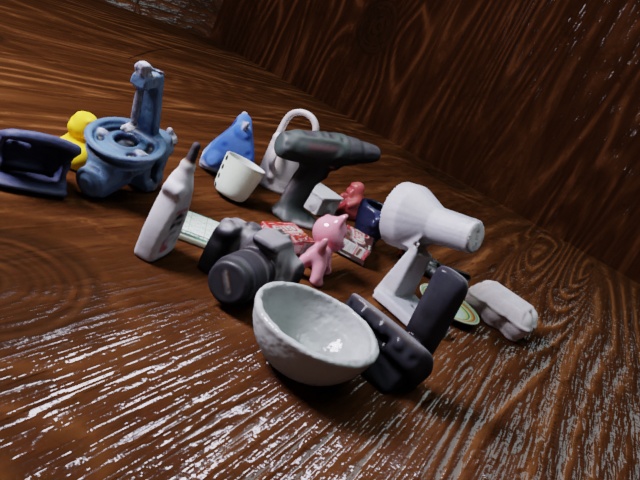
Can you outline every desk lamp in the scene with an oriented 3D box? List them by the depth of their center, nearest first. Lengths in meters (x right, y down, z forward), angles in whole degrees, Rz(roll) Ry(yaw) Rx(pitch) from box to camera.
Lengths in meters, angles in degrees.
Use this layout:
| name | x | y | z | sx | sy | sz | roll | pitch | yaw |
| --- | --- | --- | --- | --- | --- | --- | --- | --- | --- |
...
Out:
| name | x | y | z | sx | sy | sz | roll | pitch | yaw |
| --- | --- | --- | --- | --- | --- | --- | --- | --- | --- |
| desk lamp | 0.183 | 0.027 | 1.015 | 0.118 | 0.213 | 0.202 | 4 | 29 | -48 |

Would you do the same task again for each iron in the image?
| name | x | y | z | sx | sy | sz | roll | pitch | yaw |
| --- | --- | --- | --- | --- | --- | --- | --- | --- | --- |
| iron | -0.189 | -0.226 | 1.288 | 0.119 | 0.141 | 0.258 | 21 | 20 | -17 |

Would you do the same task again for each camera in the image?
| name | x | y | z | sx | sy | sz | roll | pitch | yaw |
| --- | --- | --- | --- | --- | --- | --- | --- | --- | --- |
| camera | -0.105 | 0.028 | 0.801 | 0.143 | 0.101 | 0.137 | 32 | 19 | 13 |

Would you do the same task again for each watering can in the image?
| name | x | y | z | sx | sy | sz | roll | pitch | yaw |
| --- | --- | --- | --- | --- | --- | --- | --- | --- | --- |
| watering can | -0.068 | -0.212 | 1.332 | 0.101 | 0.194 | 0.173 | 24 | 19 | -8 |

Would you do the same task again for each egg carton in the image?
| name | x | y | z | sx | sy | sz | roll | pitch | yaw |
| --- | --- | --- | --- | --- | --- | --- | --- | --- | --- |
| egg carton | 0.379 | 0.145 | 1.194 | 0.150 | 0.069 | 0.107 | 36 | 21 | 25 |

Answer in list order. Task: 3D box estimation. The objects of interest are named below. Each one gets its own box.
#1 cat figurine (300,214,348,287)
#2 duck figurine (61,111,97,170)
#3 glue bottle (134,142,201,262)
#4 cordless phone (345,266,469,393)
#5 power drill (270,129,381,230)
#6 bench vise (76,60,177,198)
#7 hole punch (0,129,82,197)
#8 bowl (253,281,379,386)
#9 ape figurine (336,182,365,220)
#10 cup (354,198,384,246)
| name | x | y | z | sx | sy | sz | roll | pitch | yaw |
| --- | --- | --- | --- | --- | --- | --- | --- | --- | --- |
| cat figurine | 0.009 | 0.004 | 0.992 | 0.067 | 0.117 | 0.128 | 28 | 19 | 3 |
| duck figurine | -0.395 | -0.169 | 0.948 | 0.078 | 0.086 | 0.104 | 9 | 26 | -42 |
| glue bottle | -0.199 | -0.056 | 0.782 | 0.037 | 0.173 | 0.078 | 27 | 19 | 0 |
| cordless phone | 0.113 | 0.098 | 0.780 | 0.147 | 0.185 | 0.094 | 36 | 21 | 25 |
| power drill | -0.005 | -0.130 | 1.180 | 0.230 | 0.208 | 0.075 | 14 | 23 | -34 |
| bench vise | -0.293 | -0.183 | 0.915 | 0.121 | 0.219 | 0.207 | 24 | 19 | -10 |
| hole punch | -0.407 | -0.124 | 0.809 | 0.109 | 0.091 | 0.100 | 10 | 25 | -41 |
| bowl | -0.016 | 0.126 | 0.706 | 0.167 | 0.074 | 0.167 | 24 | 19 | -9 |
| ape figurine | 0.077 | -0.101 | 1.393 | 0.076 | 0.092 | 0.078 | 27 | 19 | 1 |
| cup | 0.112 | -0.028 | 1.245 | 0.092 | 0.095 | 0.118 | 26 | 19 | -3 |
